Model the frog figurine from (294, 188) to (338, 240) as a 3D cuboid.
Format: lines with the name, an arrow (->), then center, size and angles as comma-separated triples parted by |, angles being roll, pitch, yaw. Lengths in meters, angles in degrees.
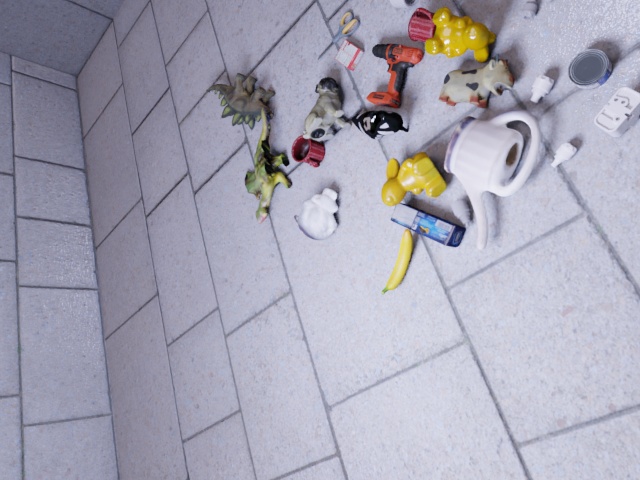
frog figurine -> 0.005, -0.083, 1.643 | 0.138, 0.124, 0.158 | 44, 106, 4

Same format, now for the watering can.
watering can -> 0.403, -0.169, 1.284 | 0.227, 0.103, 0.345 | 34, 105, 43

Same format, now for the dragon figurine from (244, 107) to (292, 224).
dragon figurine -> -0.225, -0.260, 1.906 | 0.239, 0.122, 0.417 | -31, 62, 45
